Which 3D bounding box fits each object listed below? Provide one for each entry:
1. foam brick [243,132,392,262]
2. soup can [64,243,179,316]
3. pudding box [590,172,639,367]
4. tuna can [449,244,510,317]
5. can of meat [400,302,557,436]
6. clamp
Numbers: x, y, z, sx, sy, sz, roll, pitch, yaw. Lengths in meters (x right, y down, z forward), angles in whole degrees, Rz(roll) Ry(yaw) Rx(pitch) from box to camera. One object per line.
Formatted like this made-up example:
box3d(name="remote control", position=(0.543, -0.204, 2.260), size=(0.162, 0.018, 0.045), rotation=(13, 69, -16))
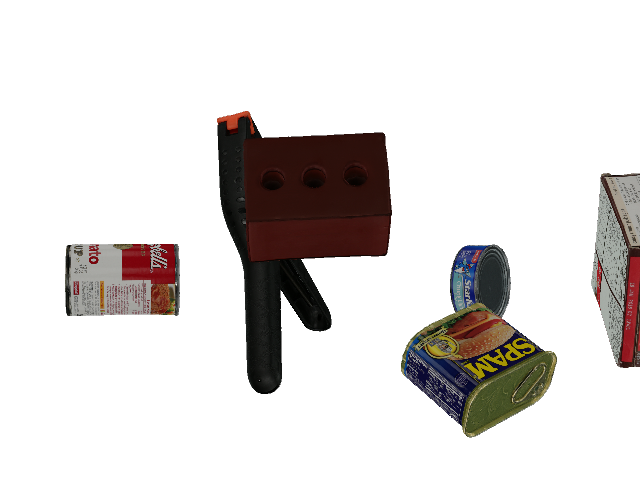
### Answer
box3d(name="foam brick", position=(-0.002, -0.023, 0.580), size=(0.078, 0.053, 0.051), rotation=(-3, -25, 0))
box3d(name="soup can", position=(-0.184, 0.037, 0.991), size=(0.102, 0.068, 0.068), rotation=(0, 0, -10))
box3d(name="pudding box", position=(0.208, 0.017, 0.704), size=(0.039, 0.090, 0.113), rotation=(-1, 28, 3))
box3d(name="tuna can", position=(0.173, 0.047, 1.158), size=(0.034, 0.086, 0.086), rotation=(1, 0, 34))
box3d(name="can of meat", position=(0.130, 0.104, 0.891), size=(0.101, 0.057, 0.084), rotation=(-21, 43, -32))
box3d(name="clamp", position=(-0.040, 0.002, 0.850), size=(0.036, 0.210, 0.164), rotation=(-11, 3, 17))
